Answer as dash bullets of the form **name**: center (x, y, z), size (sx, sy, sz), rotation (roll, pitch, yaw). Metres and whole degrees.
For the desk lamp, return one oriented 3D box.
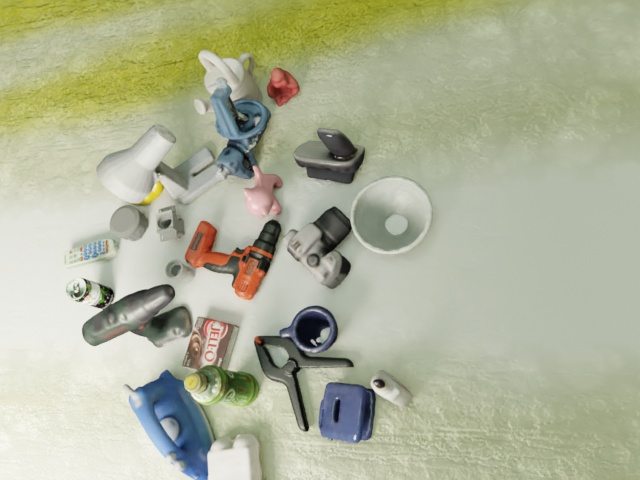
- **desk lamp**: center (-0.359, -0.163, 1.284), size (0.203, 0.214, 0.117), rotation (-36, 66, 4)

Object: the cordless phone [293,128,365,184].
- **cordless phone**: center (0.007, -0.197, 1.198), size (0.147, 0.185, 0.094), rotation (6, 75, 19)

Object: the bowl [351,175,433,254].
- **bowl**: center (0.150, -0.042, 1.164), size (0.167, 0.075, 0.167), rotation (-5, 71, 16)

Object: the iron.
- **iron**: center (-0.294, 0.381, 1.128), size (0.118, 0.142, 0.257), rotation (-41, 66, 1)

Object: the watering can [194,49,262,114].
- **watering can**: center (-0.216, -0.360, 1.315), size (0.100, 0.194, 0.173), rotation (13, 77, 21)

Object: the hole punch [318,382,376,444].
- **hole punch**: center (0.045, 0.323, 1.070), size (0.101, 0.091, 0.109), rotation (2, 73, 18)

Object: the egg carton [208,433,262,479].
- **egg carton**: center (-0.161, 0.453, 1.103), size (0.107, 0.069, 0.150), rotation (-13, 69, 13)

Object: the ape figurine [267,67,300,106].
- **ape figurine**: center (-0.090, -0.367, 1.334), size (0.077, 0.092, 0.076), rotation (8, 75, 19)

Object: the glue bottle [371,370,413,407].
- **glue bottle**: center (0.119, 0.262, 1.022), size (0.078, 0.173, 0.037), rotation (35, 85, 24)

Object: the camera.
- **camera**: center (0.011, 0.004, 1.178), size (0.137, 0.101, 0.143), rotation (-45, 66, -1)

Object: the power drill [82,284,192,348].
- **power drill**: center (-0.356, 0.162, 1.181), size (0.229, 0.209, 0.075), rotation (-24, 67, 9)

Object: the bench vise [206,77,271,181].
- **bench vise**: center (-0.181, -0.240, 1.251), size (0.121, 0.220, 0.207), rotation (-4, 72, 16)

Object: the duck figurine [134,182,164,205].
- **duck figurine**: center (-0.434, -0.133, 1.368), size (0.104, 0.086, 0.077), rotation (-20, 68, 10)

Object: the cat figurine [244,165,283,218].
- **cat figurine**: center (-0.130, -0.101, 1.246), size (0.067, 0.118, 0.128), rotation (-9, 70, 14)

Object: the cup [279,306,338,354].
- **cup**: center (-0.013, 0.184, 1.131), size (0.117, 0.095, 0.091), rotation (-10, 70, 14)
